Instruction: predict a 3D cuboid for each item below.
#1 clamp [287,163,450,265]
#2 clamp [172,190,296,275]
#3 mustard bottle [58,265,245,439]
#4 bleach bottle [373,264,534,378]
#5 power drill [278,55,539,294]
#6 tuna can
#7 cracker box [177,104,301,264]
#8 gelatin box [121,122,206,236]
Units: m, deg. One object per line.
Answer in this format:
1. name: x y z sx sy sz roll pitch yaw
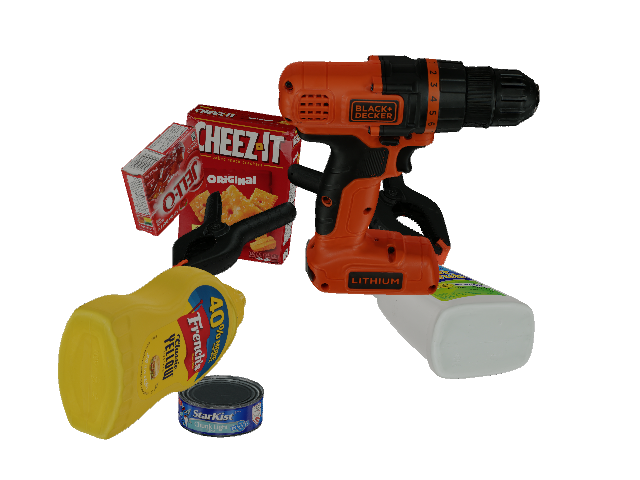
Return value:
1. clamp: 0.070 -0.044 1.262 0.164 0.036 0.210 -16 52 -29
2. clamp: -0.105 -0.004 1.217 0.120 0.039 0.171 -1 35 25
3. mustard bottle: -0.114 0.071 0.805 0.058 0.096 0.191 13 19 25
4. bleach bottle: 0.096 0.056 1.007 0.102 0.068 0.251 -3 14 -20
5. power drill: 0.060 -0.048 0.792 0.184 0.188 0.057 2 34 0
6. tuna can: -0.099 0.165 1.064 0.086 0.034 0.086 2 13 -1
7. cracker box: -0.120 -0.081 1.580 0.164 0.214 0.072 9 20 7
8. gelatin box: -0.148 -0.060 1.029 0.030 0.073 0.089 17 45 25
